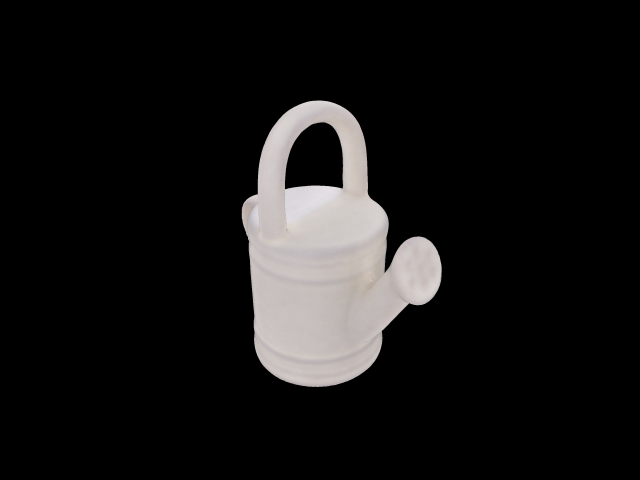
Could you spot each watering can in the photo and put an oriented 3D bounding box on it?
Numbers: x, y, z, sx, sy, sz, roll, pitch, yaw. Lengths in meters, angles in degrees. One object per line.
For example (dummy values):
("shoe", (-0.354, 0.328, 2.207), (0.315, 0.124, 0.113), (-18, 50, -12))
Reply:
("watering can", (0.005, 0.001, 0.401), (0.172, 0.194, 0.101), (13, 33, 21))
